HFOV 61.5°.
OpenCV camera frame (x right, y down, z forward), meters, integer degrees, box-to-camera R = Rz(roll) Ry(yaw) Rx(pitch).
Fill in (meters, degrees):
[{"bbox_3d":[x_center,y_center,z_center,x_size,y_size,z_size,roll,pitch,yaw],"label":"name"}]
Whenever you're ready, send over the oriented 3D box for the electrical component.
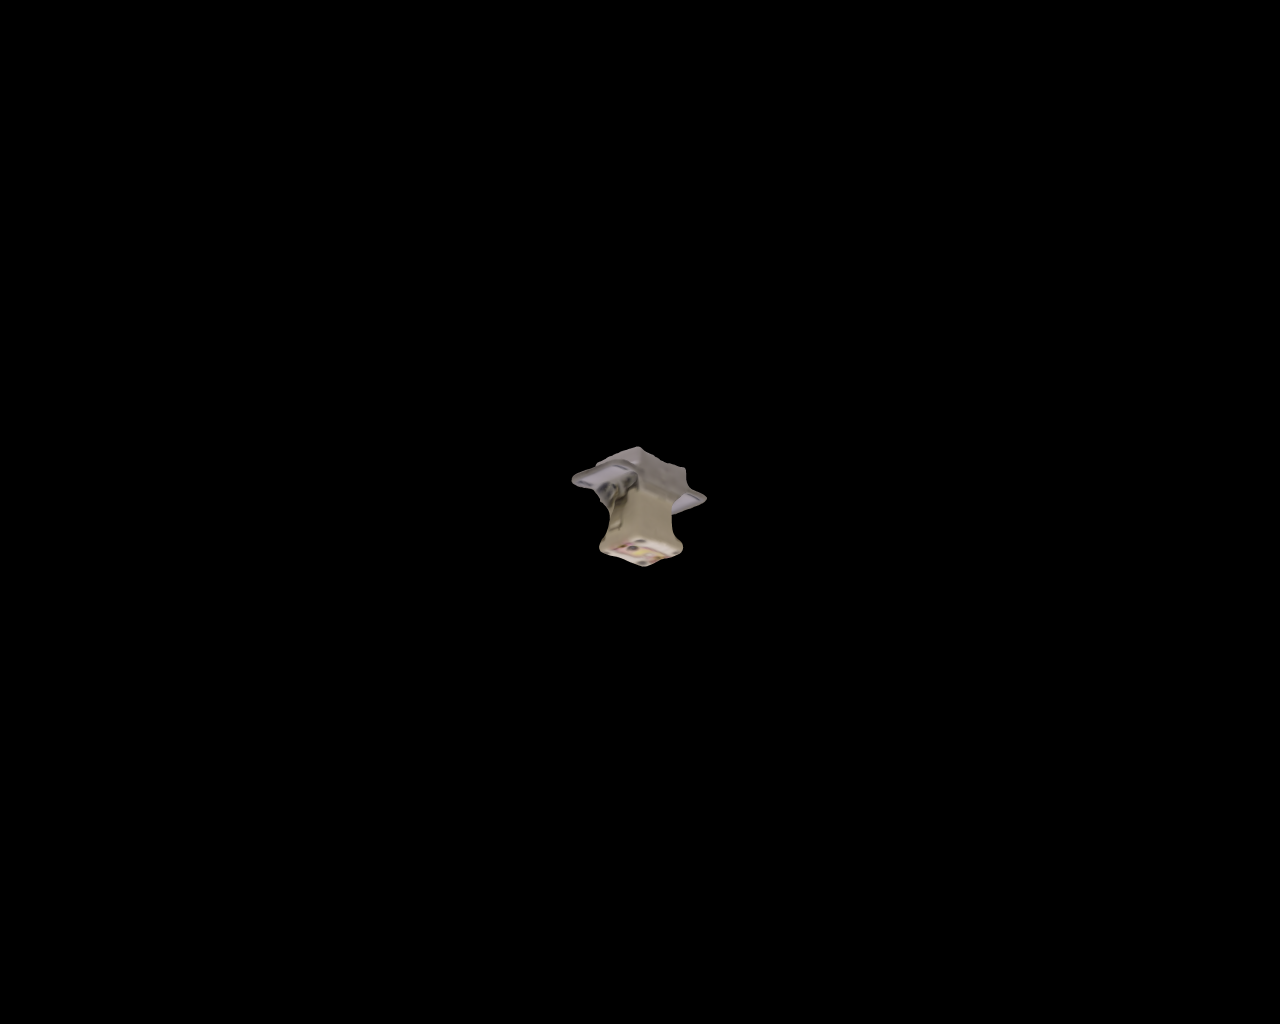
[{"bbox_3d":[0.001,-0.003,0.650,0.042,0.064,0.081,-22,-31,40],"label":"electrical component"}]
